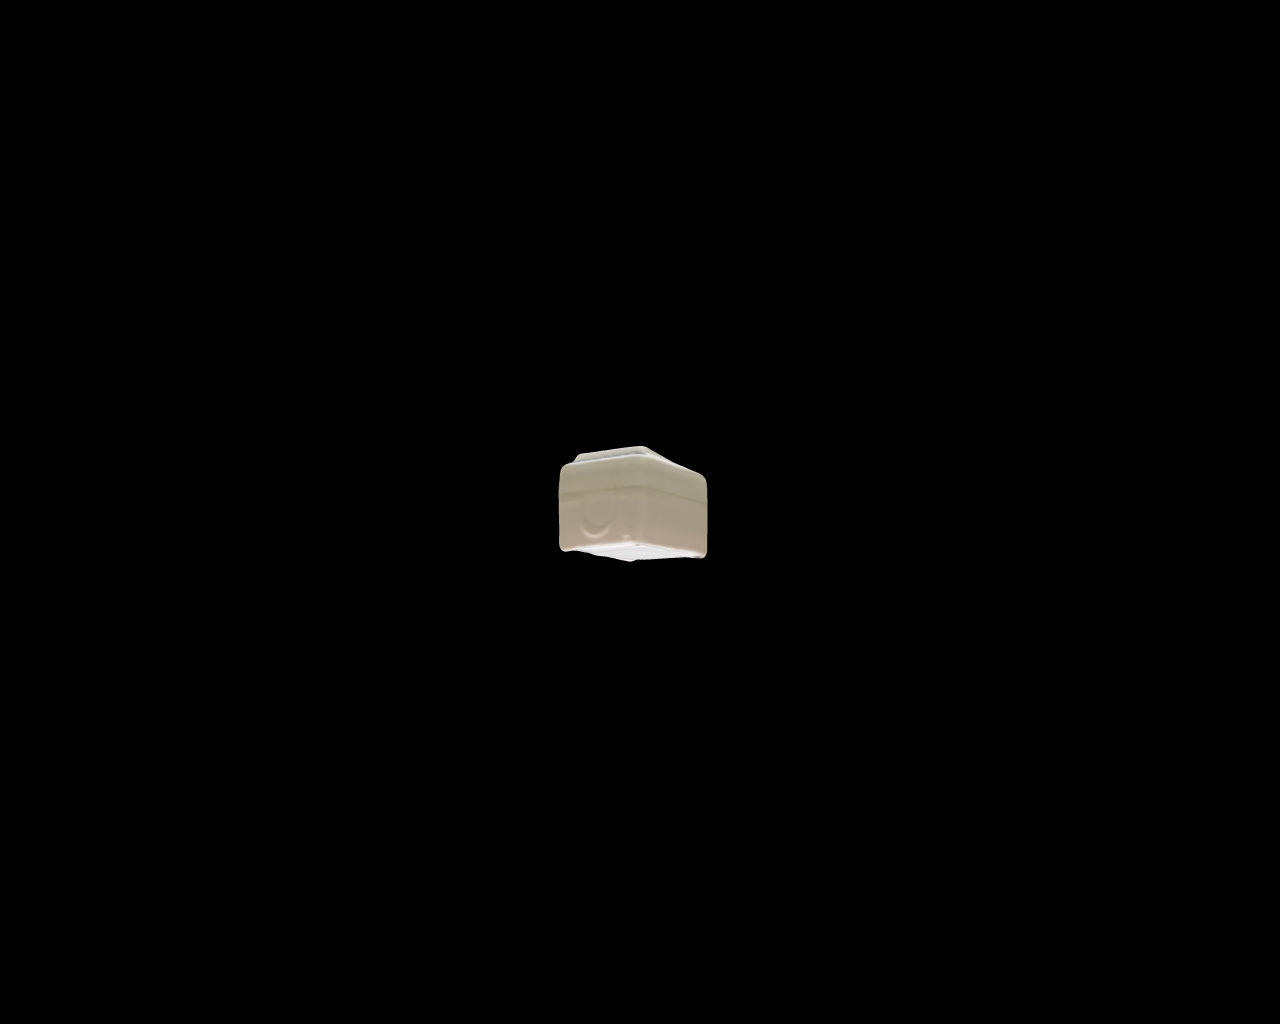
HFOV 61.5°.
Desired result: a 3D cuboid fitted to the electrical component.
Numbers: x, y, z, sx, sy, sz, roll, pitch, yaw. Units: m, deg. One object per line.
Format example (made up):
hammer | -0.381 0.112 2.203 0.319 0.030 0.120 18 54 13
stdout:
electrical component | 0.001 -0.003 0.650 0.061 0.061 0.096 -6 -11 31
